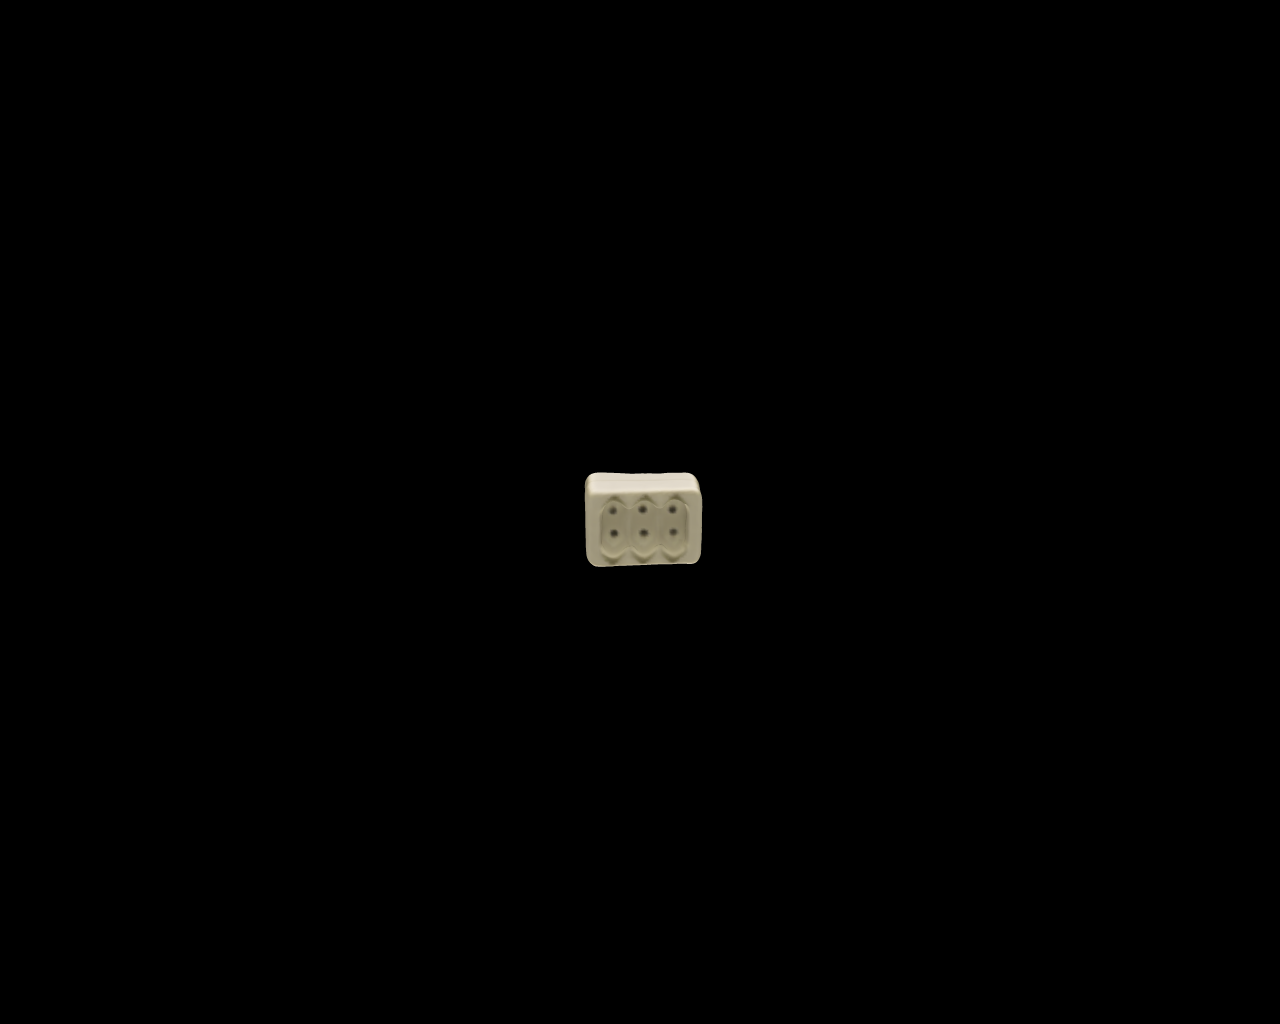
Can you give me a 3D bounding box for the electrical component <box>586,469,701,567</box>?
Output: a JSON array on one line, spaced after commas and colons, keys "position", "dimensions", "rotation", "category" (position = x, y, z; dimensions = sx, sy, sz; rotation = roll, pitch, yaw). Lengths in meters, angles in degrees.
[{"position": [0.001, -0.003, 0.650], "dimensions": [0.066, 0.047, 0.077], "rotation": [-1, 20, -2], "category": "electrical component"}]
